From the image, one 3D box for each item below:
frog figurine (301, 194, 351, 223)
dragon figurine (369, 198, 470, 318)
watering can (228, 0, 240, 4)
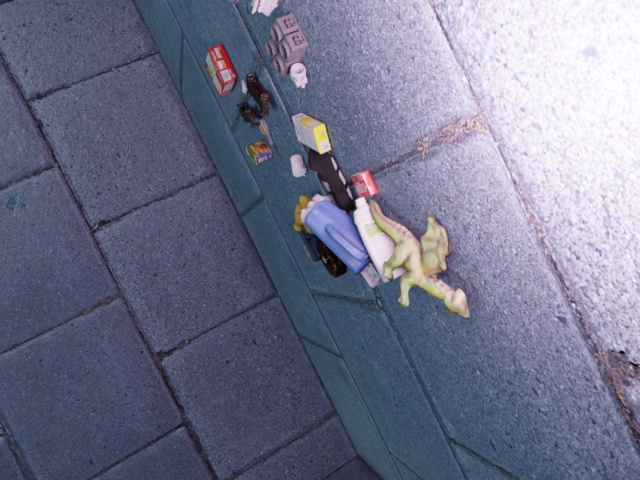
[{"bbox_3d":[0.005,-0.089,1.769,0.136,0.160,0.123,68,164,-14],"label":"frog figurine"},{"bbox_3d":[0.256,0.021,1.324,0.415,0.123,0.238,65,147,17],"label":"dragon figurine"},{"bbox_3d":[-0.289,-0.877,1.553,0.228,0.105,0.339,49,159,39],"label":"watering can"}]
